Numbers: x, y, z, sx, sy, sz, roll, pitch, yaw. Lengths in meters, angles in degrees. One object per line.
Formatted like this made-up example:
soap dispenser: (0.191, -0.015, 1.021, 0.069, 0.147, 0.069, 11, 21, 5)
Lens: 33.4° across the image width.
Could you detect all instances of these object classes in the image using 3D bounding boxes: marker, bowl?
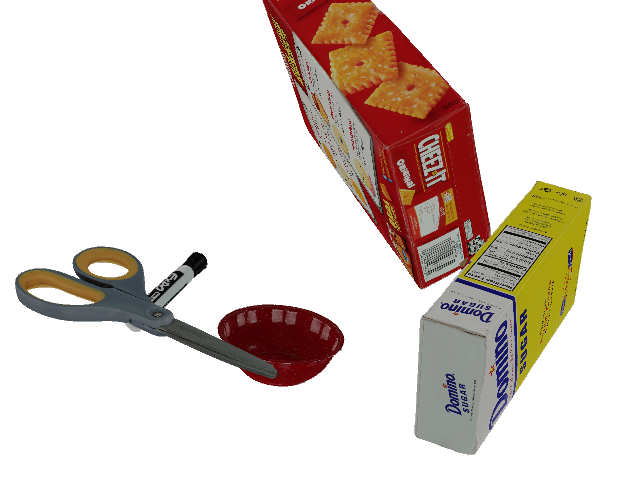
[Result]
marker: (-0.136, 0.044, 0.960, 0.020, 0.020, 0.121, 0, 26, 27)
bowl: (-0.052, 0.140, 1.362, 0.162, 0.055, 0.162, 5, 22, -2)

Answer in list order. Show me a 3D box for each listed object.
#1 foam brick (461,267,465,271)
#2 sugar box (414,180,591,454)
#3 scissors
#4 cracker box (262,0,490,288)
foam brick: (0.180, 0.064, 1.106, 0.051, 0.078, 0.053, -14, 19, -42)
sugar box: (0.116, 0.044, 0.664, 0.048, 0.093, 0.176, 16, 37, 24)
scissors: (-0.108, 0.043, 0.721, 0.202, 0.016, 0.096, 12, 30, 14)
cracker box: (0.042, -0.094, 0.804, 0.072, 0.214, 0.164, -28, -39, -6)
